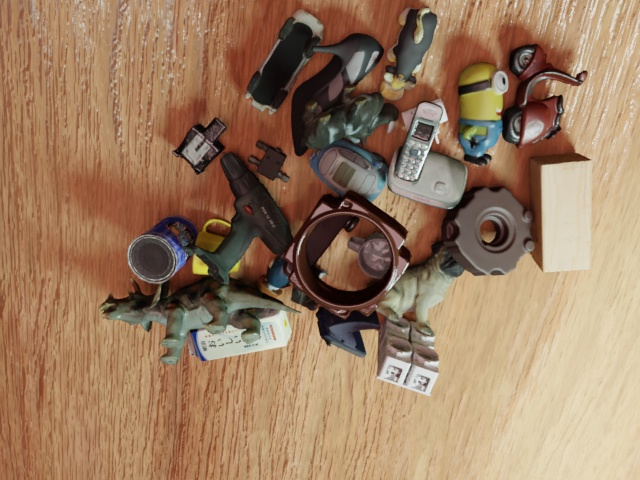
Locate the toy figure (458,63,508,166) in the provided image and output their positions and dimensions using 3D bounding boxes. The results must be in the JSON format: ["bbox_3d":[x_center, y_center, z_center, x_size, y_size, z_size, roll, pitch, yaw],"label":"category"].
[{"bbox_3d":[0.293,-0.232,0.989,0.089,0.082,0.180,5,111,3],"label":"toy figure"}]

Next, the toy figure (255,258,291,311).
[{"bbox_3d":[-0.096,0.089,1.151,0.154,0.057,0.064,-48,64,22],"label":"toy figure"}]

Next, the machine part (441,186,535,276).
[{"bbox_3d":[0.325,-0.017,1.032,0.179,0.056,0.179,0,88,-12],"label":"machine part"}]

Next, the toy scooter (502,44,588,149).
[{"bbox_3d":[0.407,-0.256,0.971,0.135,0.075,0.183,4,104,5],"label":"toy scooter"}]

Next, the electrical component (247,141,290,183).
[{"bbox_3d":[-0.097,-0.157,1.091,0.094,0.021,0.063,31,108,-3],"label":"electrical component"}]

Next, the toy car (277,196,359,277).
[{"bbox_3d":[-0.002,-0.003,1.091,0.089,0.053,0.202,38,79,-5],"label":"toy car"}]

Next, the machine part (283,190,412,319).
[{"bbox_3d":[0.050,0.028,0.989,0.201,0.087,0.201,36,107,1],"label":"machine part"}]

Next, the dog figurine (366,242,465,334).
[{"bbox_3d":[0.196,0.073,1.101,0.172,0.121,0.190,21,95,-3],"label":"dog figurine"}]

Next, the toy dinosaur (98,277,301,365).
[{"bbox_3d":[-0.242,0.136,1.130,0.405,0.192,0.131,-13,144,2],"label":"toy dinosaur"}]

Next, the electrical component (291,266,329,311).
[{"bbox_3d":[-0.021,0.101,1.144,0.045,0.078,0.102,21,106,24],"label":"electrical component"}]

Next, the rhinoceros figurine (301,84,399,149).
[{"bbox_3d":[0.059,-0.218,0.984,0.190,0.073,0.111,-21,131,-19],"label":"rhinoceros figurine"}]

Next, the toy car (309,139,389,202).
[{"bbox_3d":[0.056,-0.134,1.038,0.161,0.103,0.109,33,107,-6],"label":"toy car"}]

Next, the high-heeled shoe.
[{"bbox_3d":[0.030,-0.272,1.030,0.145,0.086,0.248,-3,130,-24],"label":"high-heeled shoe"}]

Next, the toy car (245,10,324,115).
[{"bbox_3d":[-0.068,-0.332,1.014,0.073,0.056,0.201,32,110,-10],"label":"toy car"}]

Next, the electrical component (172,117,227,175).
[{"bbox_3d":[-0.233,-0.197,1.081,0.075,0.048,0.119,40,108,-7],"label":"electrical component"}]

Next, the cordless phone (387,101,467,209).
[{"bbox_3d":[0.214,-0.159,0.996,0.147,0.089,0.184,17,123,2],"label":"cordless phone"}]

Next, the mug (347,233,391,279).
[{"bbox_3d":[0.109,0.022,1.078,0.110,0.107,0.080,16,105,7],"label":"mug"}]

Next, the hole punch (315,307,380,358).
[{"bbox_3d":[0.059,0.169,1.124,0.116,0.142,0.092,24,112,-16],"label":"hole punch"}]

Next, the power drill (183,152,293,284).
[{"bbox_3d":[-0.176,-0.032,1.073,0.232,0.207,0.086,49,152,-18],"label":"power drill"}]

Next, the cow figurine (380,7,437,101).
[{"bbox_3d":[0.159,-0.329,0.965,0.068,0.098,0.167,16,109,-6],"label":"cow figurine"}]
